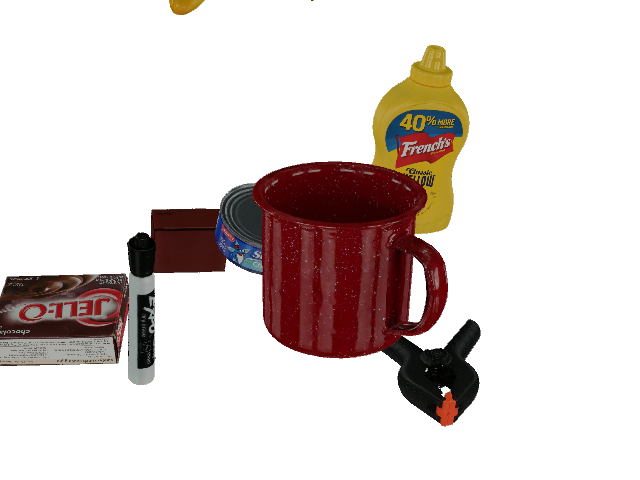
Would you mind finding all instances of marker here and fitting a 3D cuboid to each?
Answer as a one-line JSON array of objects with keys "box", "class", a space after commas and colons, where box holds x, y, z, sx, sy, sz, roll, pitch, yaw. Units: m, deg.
[{"box": [-0.123, 0.047, 0.731, 0.020, 0.121, 0.020, 5, 33, -3], "class": "marker"}]

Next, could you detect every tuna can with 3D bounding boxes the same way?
[{"box": [-0.046, -0.010, 0.911, 0.086, 0.034, 0.086, 10, 39, -9], "class": "tuna can"}]

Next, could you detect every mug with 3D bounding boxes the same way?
[{"box": [0.019, 0.014, 0.574, 0.117, 0.081, 0.093, 20, 30, 35], "class": "mug"}]

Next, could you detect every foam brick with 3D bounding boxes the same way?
[{"box": [-0.138, 0.000, 1.119, 0.078, 0.051, 0.053, -1, 24, -12], "class": "foam brick"}]

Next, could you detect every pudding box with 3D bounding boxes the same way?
[{"box": [-0.231, 0.070, 0.950, 0.113, 0.039, 0.090, -3, 33, -1], "class": "pudding box"}]

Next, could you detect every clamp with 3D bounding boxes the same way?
[{"box": [0.123, 0.124, 1.071, 0.120, 0.039, 0.171, -9, 29, -9], "class": "clamp"}]

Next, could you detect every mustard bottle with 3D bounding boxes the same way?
[{"box": [0.099, -0.102, 1.073, 0.096, 0.192, 0.058, 3, 27, -12], "class": "mustard bottle"}]

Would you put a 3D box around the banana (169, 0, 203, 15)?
[{"box": [-0.080, -0.253, 1.012, 0.197, 0.070, 0.037, -22, -27, -46], "class": "banana"}]
